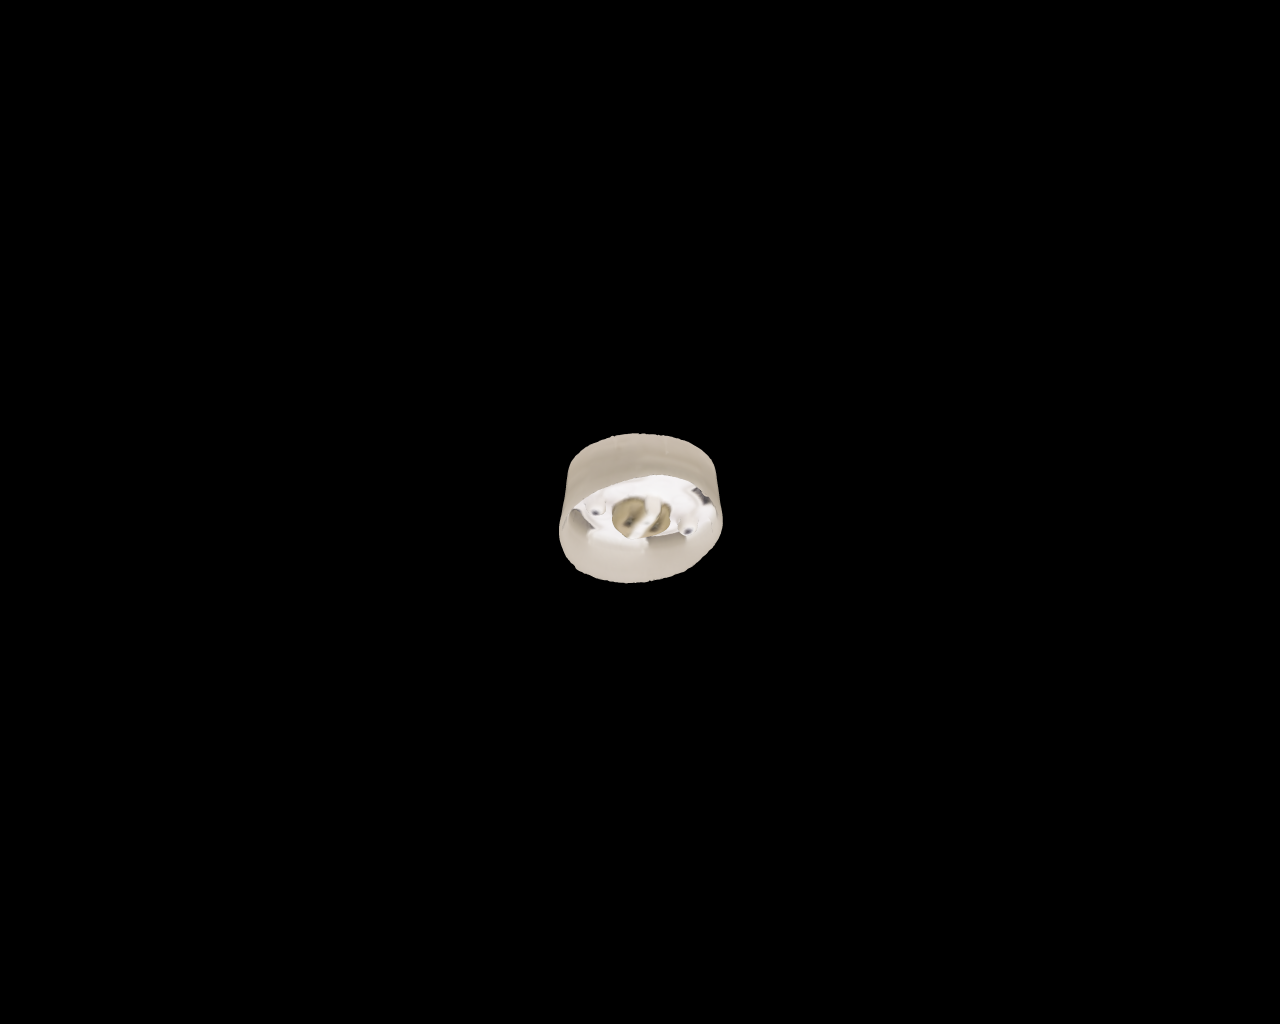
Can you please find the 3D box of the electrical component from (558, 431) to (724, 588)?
[{"bbox_3d":[0.001,-0.003,0.650,0.099,0.064,0.099,0,-29,0],"label":"electrical component"}]
